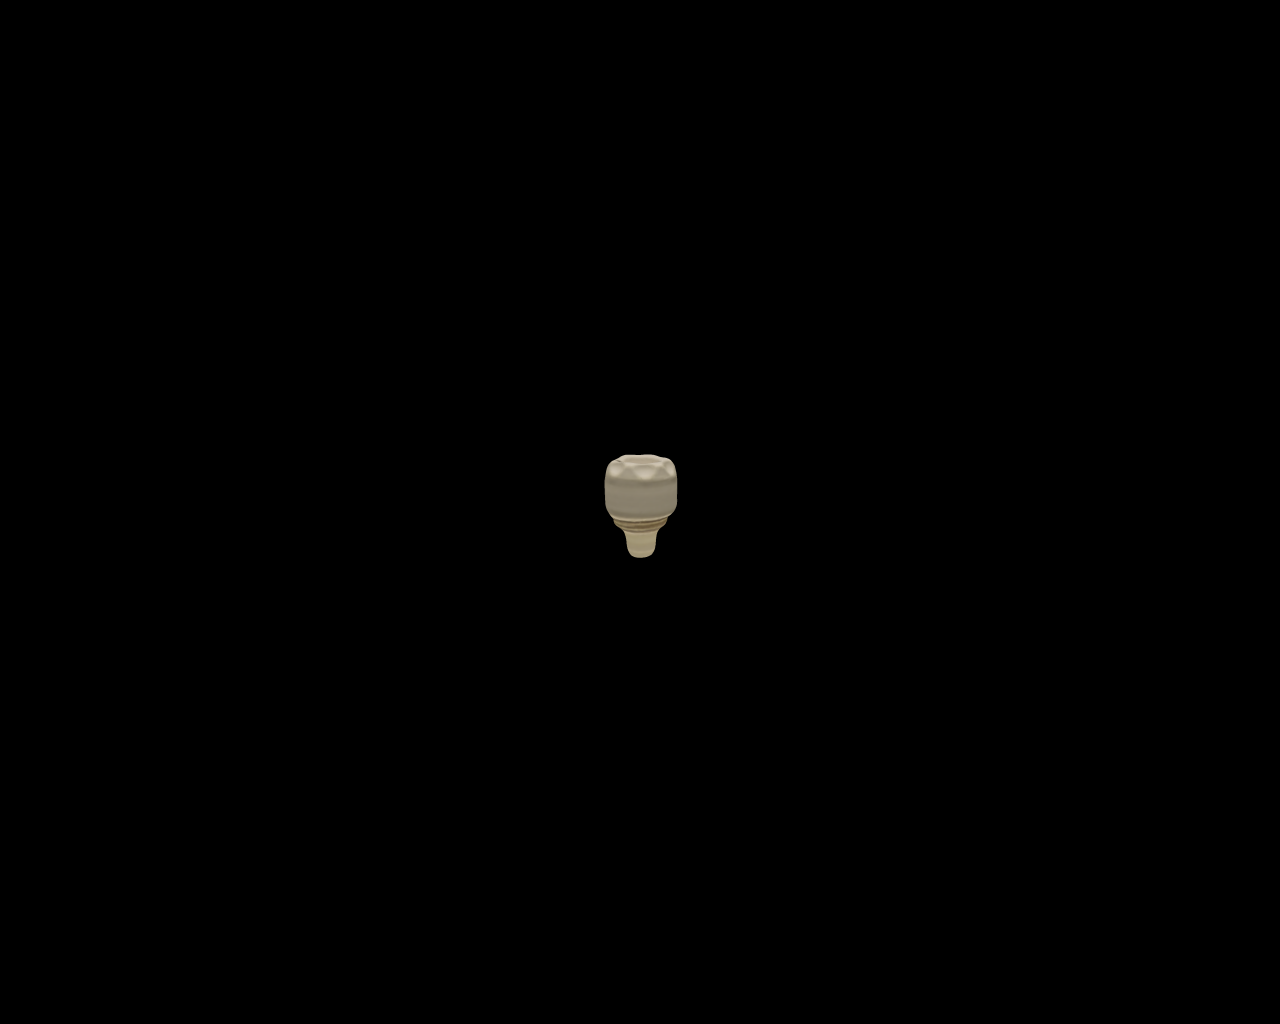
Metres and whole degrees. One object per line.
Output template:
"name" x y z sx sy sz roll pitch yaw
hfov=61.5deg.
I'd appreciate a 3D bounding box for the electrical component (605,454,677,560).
"electrical component" 0.001 -0.003 0.650 0.043 0.062 0.043 0 14 0
